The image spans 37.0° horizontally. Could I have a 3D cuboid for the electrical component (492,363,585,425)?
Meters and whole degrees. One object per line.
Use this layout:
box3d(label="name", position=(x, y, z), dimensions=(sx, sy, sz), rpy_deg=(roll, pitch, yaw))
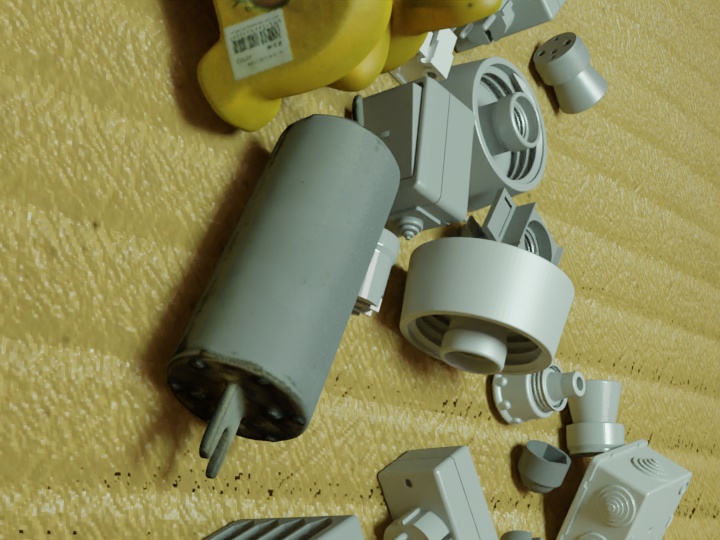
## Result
box3d(label="electrical component", position=(0.129, 0.084, 0.765), dimensions=(0.048, 0.062, 0.048), rpy_deg=(18, 67, -48))

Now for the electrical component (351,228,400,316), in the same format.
box3d(label="electrical component", position=(0.000, 0.000, 0.647), dimensions=(0.040, 0.040, 0.046), rpy_deg=(36, 59, -40))

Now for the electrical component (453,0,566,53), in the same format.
box3d(label="electrical component", position=(0.095, -0.188, 0.781), dimensions=(0.047, 0.083, 0.075), rpy_deg=(59, 42, -23))

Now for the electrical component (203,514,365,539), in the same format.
box3d(label="electrical component", position=(-0.036, 0.164, 0.521), dimensions=(0.047, 0.083, 0.075), rpy_deg=(-21, 96, -52))

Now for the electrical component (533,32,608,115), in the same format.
box3d(label="electrical component", position=(0.177, -0.166, 0.909), dimensions=(0.055, 0.045, 0.045), rpy_deg=(50, 46, -29))

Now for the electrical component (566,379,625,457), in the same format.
box3d(label="electrical component", position=(0.182, 0.116, 0.837), dimensions=(0.045, 0.045, 0.055), rpy_deg=(18, 67, -48))

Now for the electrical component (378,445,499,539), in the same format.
box3d(label="electrical component", position=(0.040, 0.159, 0.646), dimensions=(0.076, 0.047, 0.083), rpy_deg=(-26, 100, -49))

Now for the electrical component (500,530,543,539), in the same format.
box3d(label="electrical component", position=(0.107, 0.204, 0.724), dimensions=(0.040, 0.040, 0.046), rpy_deg=(52, 39, -29))

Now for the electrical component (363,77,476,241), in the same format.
box3d(label="electrical component", position=(0.029, -0.066, 0.683), dimensions=(0.061, 0.062, 0.096), rpy_deg=(30, 58, -43))

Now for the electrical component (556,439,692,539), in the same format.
box3d(label="electrical component", position=(0.196, 0.181, 0.800), dimensions=(0.100, 0.048, 0.099), rpy_deg=(-3, 117, -52))

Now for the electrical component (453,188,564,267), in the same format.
box3d(label="electrical component", position=(0.102, -0.012, 0.756), dimensions=(0.081, 0.064, 0.042), rpy_deg=(54, 45, -27))

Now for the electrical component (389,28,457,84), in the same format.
box3d(label="electrical component", position=(0.040, -0.163, 0.737), dimensions=(0.066, 0.048, 0.055), rpy_deg=(38, 60, -39))

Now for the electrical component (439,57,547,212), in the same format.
box3d(label="electrical component", position=(0.094, -0.101, 0.775), dimensions=(0.108, 0.060, 0.108), rpy_deg=(18, 67, -48))

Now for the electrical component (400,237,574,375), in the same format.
box3d(label="electrical component", position=(0.077, 0.031, 0.683), dimensions=(0.108, 0.108, 0.060), rpy_deg=(37, 60, -40))
